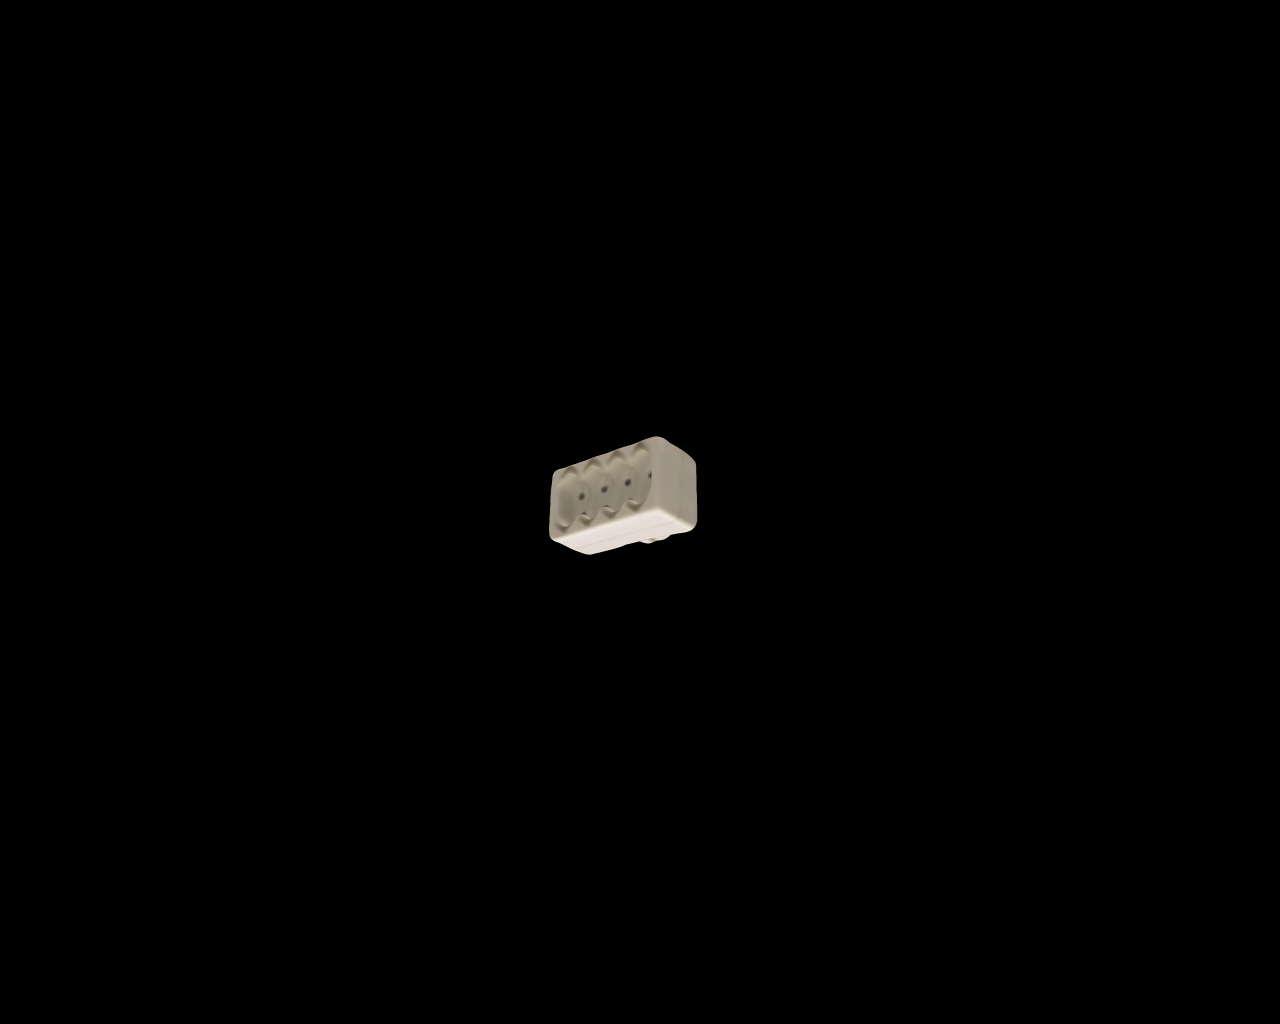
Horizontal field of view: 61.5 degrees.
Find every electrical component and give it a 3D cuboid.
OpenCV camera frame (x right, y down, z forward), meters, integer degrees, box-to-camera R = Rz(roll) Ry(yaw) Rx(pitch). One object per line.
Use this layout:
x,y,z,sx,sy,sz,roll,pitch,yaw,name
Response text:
0.001,-0.003,0.650,0.083,0.047,0.075,-16,-27,34,electrical component
